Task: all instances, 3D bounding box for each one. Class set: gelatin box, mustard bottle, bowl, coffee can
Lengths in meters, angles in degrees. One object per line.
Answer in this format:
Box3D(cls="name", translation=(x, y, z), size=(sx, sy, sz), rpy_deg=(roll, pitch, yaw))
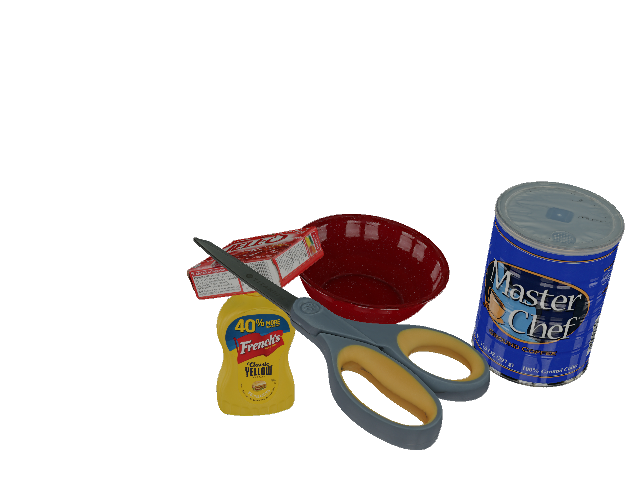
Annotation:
Box3D(cls="gelatin box", translation=(-0.053, 0.018, 0.876), size=(0.089, 0.030, 0.073), rpy_deg=(-9, 15, 33))
Box3D(cls="mustard bottle", translation=(-0.079, 0.118, 1.308), size=(0.096, 0.192, 0.058), rpy_deg=(-2, 19, -10))
Box3D(cls="bowl", translation=(0.046, 0.039, 1.076), size=(0.162, 0.055, 0.162), rpy_deg=(6, 35, -4))
Box3D(cls="coffee can", translation=(0.187, 0.036, 0.891), size=(0.103, 0.140, 0.103), rpy_deg=(3, 33, -2))

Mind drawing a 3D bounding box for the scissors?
Box3D(cls="scissors", translation=(0.014, 0.042, 0.589), size=(0.096, 0.016, 0.202), rpy_deg=(-10, 36, -29))
